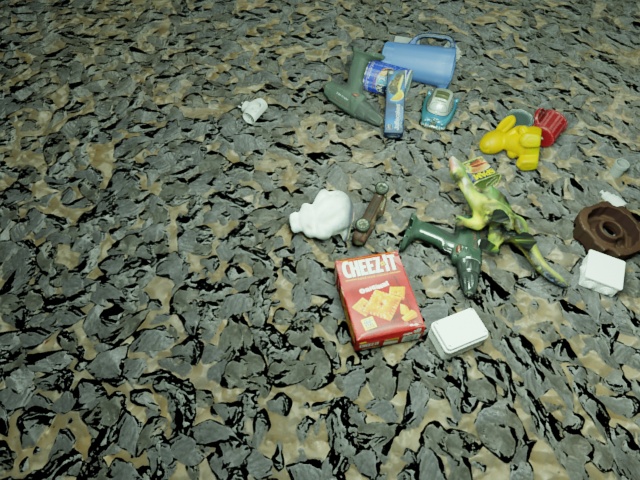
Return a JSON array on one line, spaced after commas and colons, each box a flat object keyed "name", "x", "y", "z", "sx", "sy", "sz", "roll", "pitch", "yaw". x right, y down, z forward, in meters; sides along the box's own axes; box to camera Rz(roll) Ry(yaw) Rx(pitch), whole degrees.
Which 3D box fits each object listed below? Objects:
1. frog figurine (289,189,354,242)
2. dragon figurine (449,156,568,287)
[{"name": "frog figurine", "x": 0.004, "y": -0.067, "z": 1.335, "sx": 0.159, "sy": 0.121, "sz": 0.139, "roll": 7, "pitch": 73, "yaw": -11}, {"name": "dragon figurine", "x": 0.477, "y": -0.064, "z": 1.336, "sx": 0.408, "sy": 0.120, "sz": 0.248, "roll": 39, "pitch": 38, "yaw": -9}]
